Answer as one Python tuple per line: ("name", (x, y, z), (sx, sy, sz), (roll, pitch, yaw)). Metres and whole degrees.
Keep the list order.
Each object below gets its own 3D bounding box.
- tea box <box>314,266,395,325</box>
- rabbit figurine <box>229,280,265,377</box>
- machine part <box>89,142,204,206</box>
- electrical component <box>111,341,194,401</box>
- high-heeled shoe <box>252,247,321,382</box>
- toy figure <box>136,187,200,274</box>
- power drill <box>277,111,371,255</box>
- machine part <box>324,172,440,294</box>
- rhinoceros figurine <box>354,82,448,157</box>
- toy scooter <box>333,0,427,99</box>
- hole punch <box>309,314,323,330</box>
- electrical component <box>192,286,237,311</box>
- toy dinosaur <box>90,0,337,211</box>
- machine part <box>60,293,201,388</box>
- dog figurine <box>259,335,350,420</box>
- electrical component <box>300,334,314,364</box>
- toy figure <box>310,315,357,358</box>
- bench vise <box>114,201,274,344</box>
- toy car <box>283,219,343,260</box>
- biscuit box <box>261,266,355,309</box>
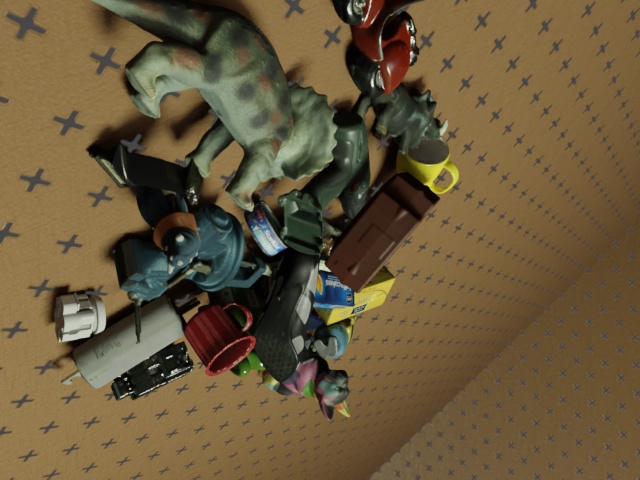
("tea box", (0.076, 0.115, 1.205), (0.169, 0.068, 0.098), (-17, 141, -33))
("rabbit figurine", (-0.146, 0.171, 0.996), (0.170, 0.159, 0.121), (-38, 161, 28))
("machine part", (-0.202, -0.077, 0.639), (0.084, 0.139, 0.039), (71, 37, -53))
("electrical component", (-0.299, 0.236, 0.948), (0.134, 0.058, 0.115), (-22, 168, -28))
("high-heeled shoe", (-0.046, 0.118, 0.908), (0.145, 0.086, 0.248), (-57, 160, -48))
("toy figure", (-0.189, -0.023, 0.681), (0.058, 0.155, 0.064), (-23, 143, -19))
("power drill", (0.021, -0.070, 0.854), (0.207, 0.086, 0.231), (-46, 150, -35))
("machine part", (0.106, -0.017, 0.911), (0.201, 0.087, 0.201), (-52, 171, 17))
("rhinoceros figurine", (0.138, -0.203, 0.878), (0.190, 0.073, 0.112), (18, 107, -51))
("toy scooter", (0.096, -0.287, 0.724), (0.135, 0.075, 0.183), (-36, 143, -8))
("hole punch", (-0.067, 0.151, 1.089), (0.116, 0.092, 0.142), (-39, 153, 7))
("electrical component", (-0.170, 0.089, 0.917), (0.094, 0.063, 0.021), (-20, 173, 4))
("toy dinosaur", (-0.102, -0.179, 0.625), (0.192, 0.131, 0.404), (-50, 143, -15))
("machine part", (-0.303, 0.161, 0.868), (0.243, 0.079, 0.079), (-31, 147, -11))
("dog figurine", (-0.026, 0.334, 1.234), (0.108, 0.219, 0.191), (17, 117, -49))
("electrical component", (-0.058, 0.226, 1.159), (0.075, 0.119, 0.047), (-16, 141, -36))
("toy figure", (0.029, 0.221, 1.226), (0.180, 0.082, 0.089), (-45, 149, -74))
("bench vise", (-0.175, 0.041, 0.815), (0.240, 0.129, 0.223), (17, 121, -48))
("toy car", (-0.002, -0.003, 0.989), (0.073, 0.056, 0.201), (-45, 148, 10))
("biscuit box", (-0.017, 0.091, 1.009), (0.059, 0.063, 0.202), (-11, 163, 40))
